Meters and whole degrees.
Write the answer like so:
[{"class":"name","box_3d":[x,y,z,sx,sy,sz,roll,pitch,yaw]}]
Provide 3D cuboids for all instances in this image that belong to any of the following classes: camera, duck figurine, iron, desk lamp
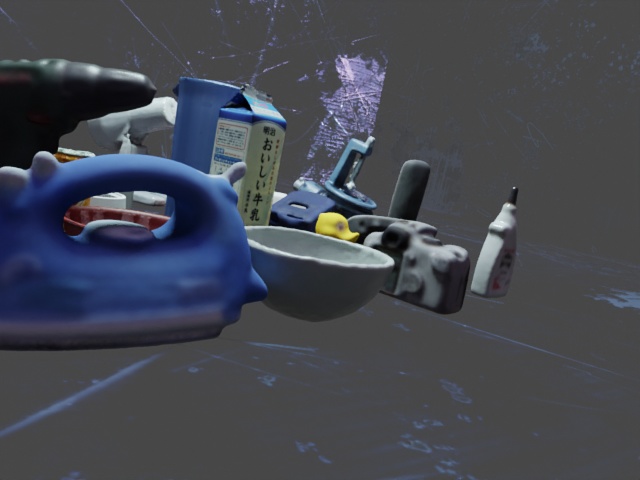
[{"class":"camera","box_3d":[0.145,0.029,0.774,0.142,0.101,0.137,18,10,39]},{"class":"duck figurine","box_3d":[0.007,0.003,0.812,0.104,0.086,0.078,14,9,16]},{"class":"iron","box_3d":[-0.156,-0.003,0.427,0.118,0.141,0.259,18,11,41]},{"class":"desk lamp","box_3d":[-0.362,-0.186,1.144,0.202,0.213,0.118,15,9,21]}]

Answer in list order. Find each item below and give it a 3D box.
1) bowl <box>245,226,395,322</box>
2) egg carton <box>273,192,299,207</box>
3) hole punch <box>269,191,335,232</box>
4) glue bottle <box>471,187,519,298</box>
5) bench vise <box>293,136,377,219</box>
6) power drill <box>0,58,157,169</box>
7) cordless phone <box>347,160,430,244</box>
[{"class":"bowl","box_3d":[-0.012,0.038,0.581,0.167,0.075,0.167,11,8,-1]},{"class":"egg carton","box_3d":[-0.105,-0.062,1.159,0.151,0.069,0.107,6,10,-34]},{"class":"hole punch","box_3d":[-0.037,-0.044,1.052,0.108,0.091,0.101,16,9,28]},{"class":"glue bottle","box_3d":[0.279,0.003,0.883,0.037,0.173,0.078,18,11,39]},{"class":"bench vise","box_3d":[0.033,-0.119,1.209,0.207,0.220,0.122,13,8,14]},{"class":"power drill","box_3d":[-0.306,-0.096,0.624,0.229,0.208,0.075,11,8,-4]},{"class":"cordless phone","box_3d":[0.109,-0.048,0.952,0.148,0.185,0.093,7,9,-29]}]
